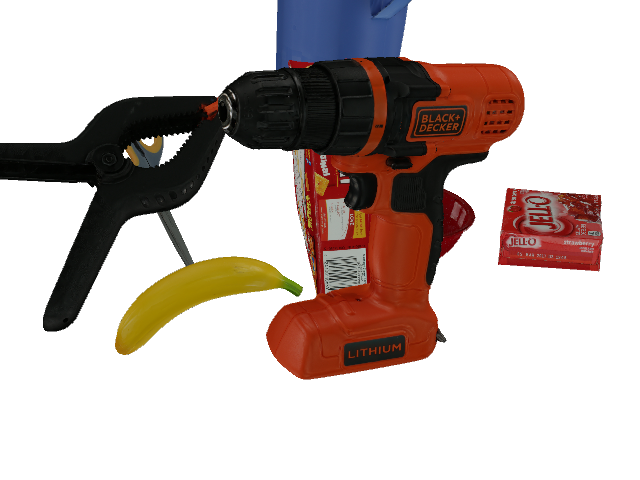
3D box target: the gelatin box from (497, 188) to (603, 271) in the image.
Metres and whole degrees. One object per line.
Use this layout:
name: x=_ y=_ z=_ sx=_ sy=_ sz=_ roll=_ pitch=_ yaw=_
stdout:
gelatin box: x=0.173 y=-0.010 z=0.802 sx=0.073 sy=0.030 sz=0.089 roll=5 pitch=25 yaw=12

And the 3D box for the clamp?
clamp: x=-0.146 y=-0.037 z=0.744 sx=0.209 sy=0.165 sz=0.036 roll=-25 pitch=-23 yaw=-23

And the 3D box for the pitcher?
pitcher: x=0.029 y=-0.243 z=0.920 sx=0.145 sy=0.243 sz=0.149 roll=7 pitch=16 yaw=7

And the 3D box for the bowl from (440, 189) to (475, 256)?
bowl: x=0.081 y=-0.013 z=1.145 sx=0.162 sy=0.055 sz=0.162 roll=4 pitch=25 yaw=-2

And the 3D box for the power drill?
power drill: x=0.020 y=-0.013 z=0.606 sx=0.184 sy=0.188 sz=0.057 roll=-5 pitch=32 yaw=-27

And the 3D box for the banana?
banana: x=-0.120 y=0.056 z=1.003 sx=0.198 sy=0.069 sz=0.037 roll=-18 pitch=23 yaw=16

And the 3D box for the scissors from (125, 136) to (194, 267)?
scissors: x=-0.182 y=-0.067 z=1.217 sx=0.016 sy=0.201 sz=0.096 roll=-21 pitch=21 yaw=42

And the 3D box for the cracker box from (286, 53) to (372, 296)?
cracker box: x=0.016 y=-0.066 z=0.911 sx=0.072 sy=0.164 sz=0.214 roll=-6 pitch=26 yaw=-4
